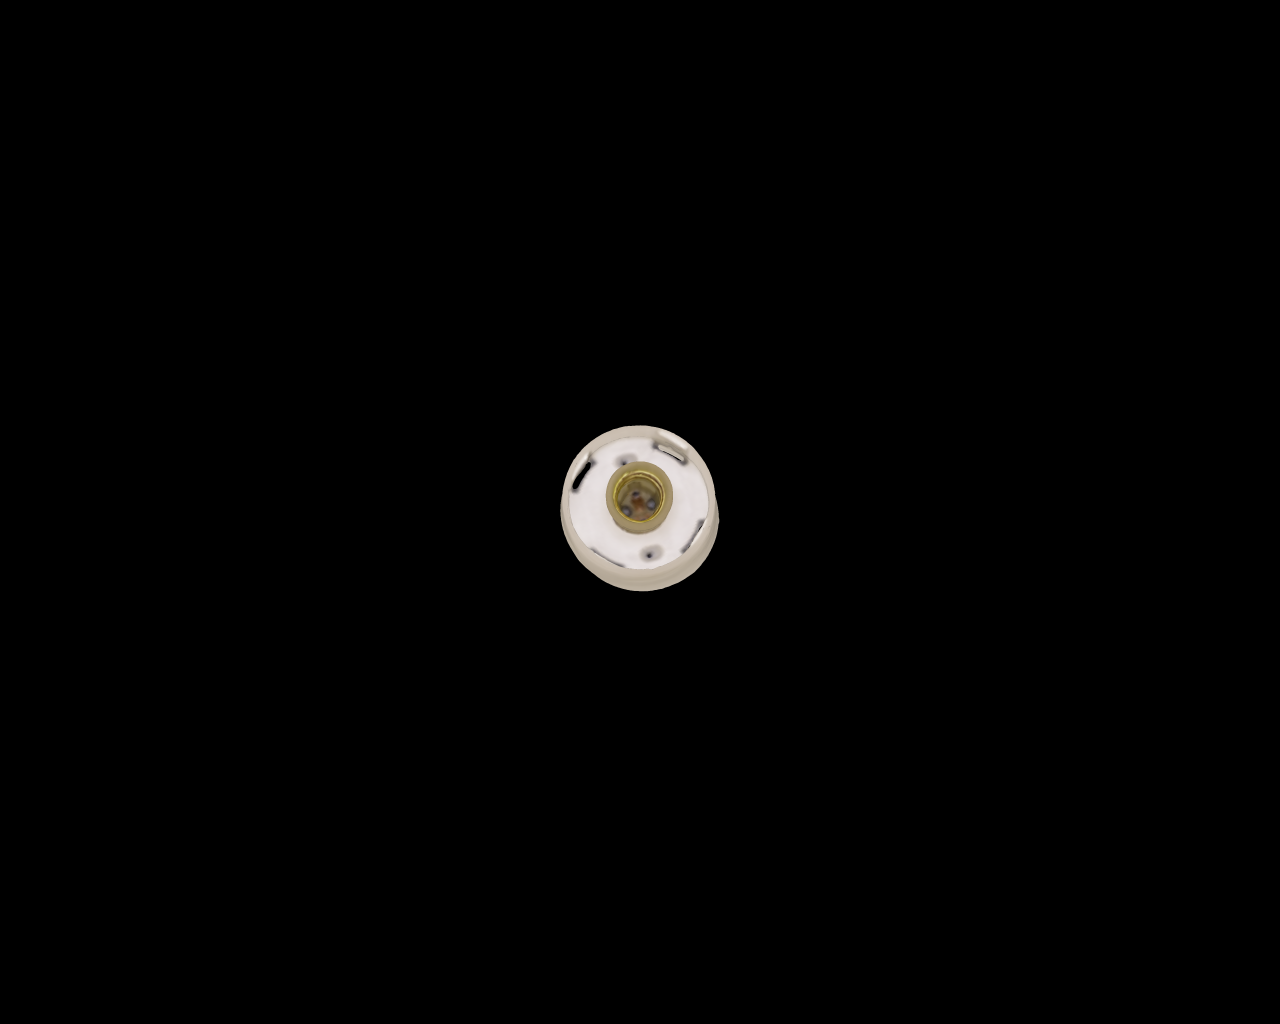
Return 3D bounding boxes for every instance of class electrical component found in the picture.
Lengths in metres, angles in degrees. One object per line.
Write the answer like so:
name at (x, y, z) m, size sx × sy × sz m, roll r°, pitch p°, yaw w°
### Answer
electrical component at (0.001, -0.003, 0.650) m, size 0.099 × 0.099 × 0.064 m, roll 0°, pitch -16°, yaw 0°
